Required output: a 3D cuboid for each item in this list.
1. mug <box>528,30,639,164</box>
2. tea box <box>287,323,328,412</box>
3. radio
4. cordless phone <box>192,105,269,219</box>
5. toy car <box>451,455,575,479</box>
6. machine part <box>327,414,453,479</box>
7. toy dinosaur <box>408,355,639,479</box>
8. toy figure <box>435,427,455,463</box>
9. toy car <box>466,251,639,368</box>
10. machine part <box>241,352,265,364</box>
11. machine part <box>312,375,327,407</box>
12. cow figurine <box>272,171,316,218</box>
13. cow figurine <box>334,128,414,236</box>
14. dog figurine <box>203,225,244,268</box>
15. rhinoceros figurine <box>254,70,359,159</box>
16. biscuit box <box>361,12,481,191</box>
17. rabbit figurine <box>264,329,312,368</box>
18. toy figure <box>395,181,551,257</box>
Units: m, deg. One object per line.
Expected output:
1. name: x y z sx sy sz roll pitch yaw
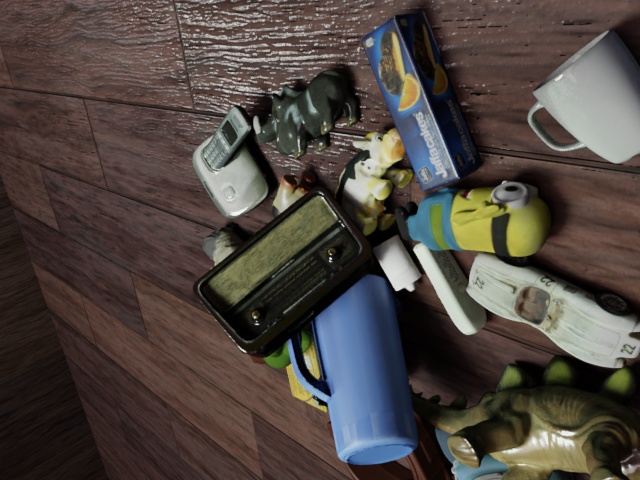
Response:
1. mug: 0.259 -0.120 0.507 0.107 0.081 0.109 49 135 1
2. tea box: -0.012 0.222 1.006 0.098 0.068 0.169 13 122 43
3. radio: -0.044 0.048 0.738 0.131 0.229 0.073 49 176 18
4. cordless phone: -0.132 -0.132 0.904 0.146 0.089 0.184 59 147 4
5. toy car: 0.259 0.341 0.721 0.162 0.103 0.109 -7 96 19
6. machine part: 0.117 0.355 0.929 0.201 0.087 0.201 -24 93 52
7. toy dinosaur: 0.246 0.220 0.621 0.472 0.198 0.105 -5 108 48
8. toy figure: 0.232 0.340 0.815 0.154 0.058 0.064 59 178 -2
9. toy car: 0.268 0.076 0.627 0.202 0.056 0.073 30 131 34
10. machine part: -0.131 0.172 1.117 0.180 0.056 0.179 24 127 36
11. machine part: 0.033 0.222 0.934 0.084 0.039 0.139 32 91 26
12. cow figurine: -0.002 -0.003 0.855 0.195 0.085 0.127 46 132 15
13. cow figurine: 0.072 -0.094 0.739 0.098 0.068 0.167 44 137 30
14. dog figurine: -0.159 0.071 1.040 0.191 0.121 0.172 -136 42 -66
15. rhinoceros figurine: -0.029 -0.180 0.791 0.190 0.073 0.112 -20 97 50
16. biscuit box: 0.123 -0.164 0.645 0.063 0.059 0.202 -18 98 50
17. rabbit figurine: -0.056 0.138 0.894 0.159 0.121 0.170 -132 42 -74
18. toy figure: 0.183 -0.023 0.646 0.180 0.082 0.089 -6 127 41
